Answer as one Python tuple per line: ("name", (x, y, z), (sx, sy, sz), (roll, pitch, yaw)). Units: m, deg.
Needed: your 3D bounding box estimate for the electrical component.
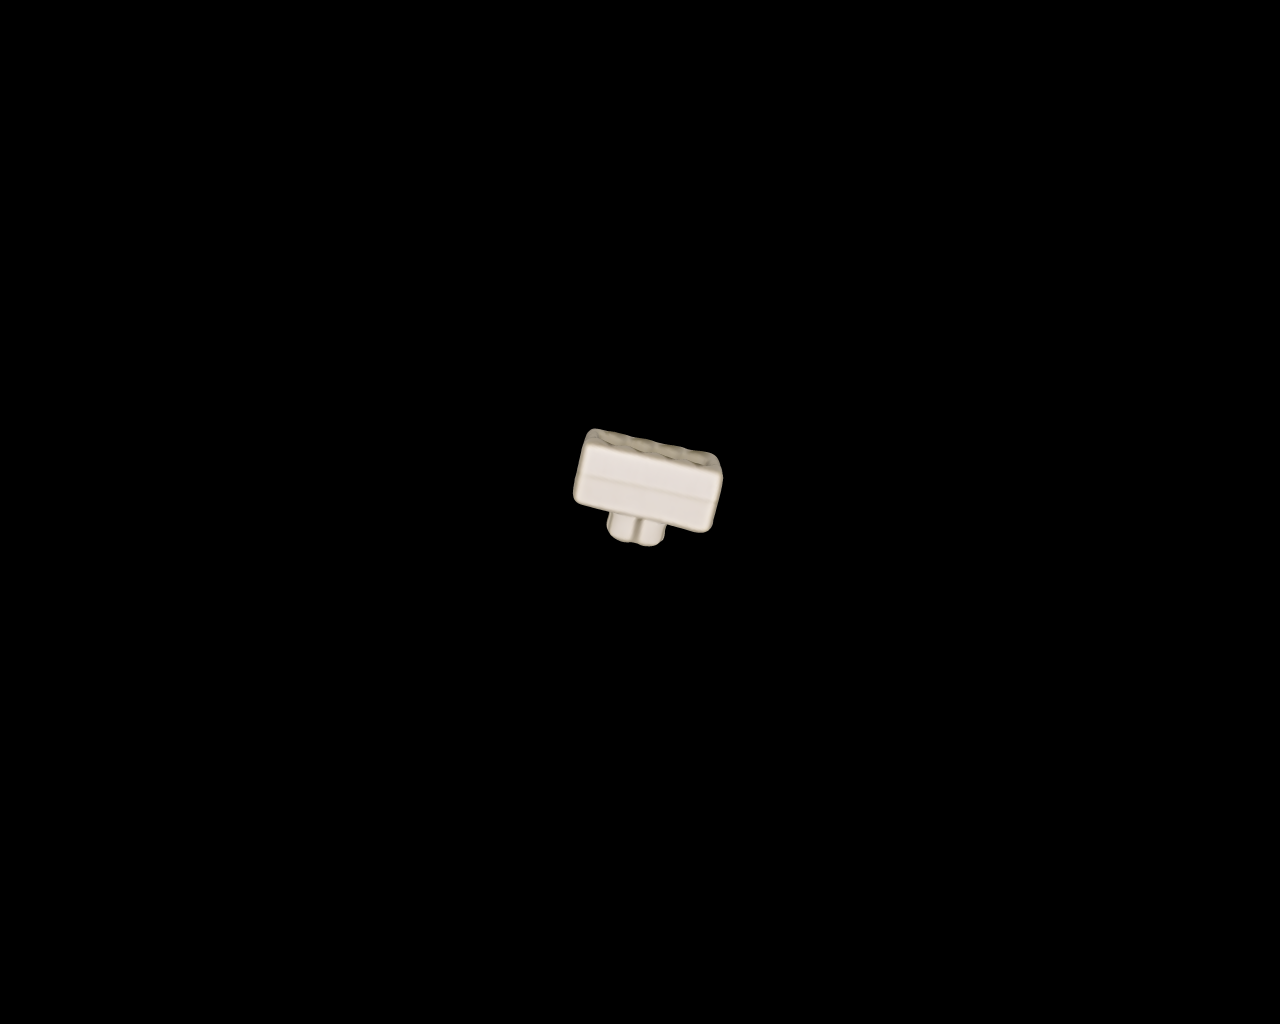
("electrical component", (0.001, -0.003, 0.650), (0.083, 0.075, 0.047), (13, 16, -4))
